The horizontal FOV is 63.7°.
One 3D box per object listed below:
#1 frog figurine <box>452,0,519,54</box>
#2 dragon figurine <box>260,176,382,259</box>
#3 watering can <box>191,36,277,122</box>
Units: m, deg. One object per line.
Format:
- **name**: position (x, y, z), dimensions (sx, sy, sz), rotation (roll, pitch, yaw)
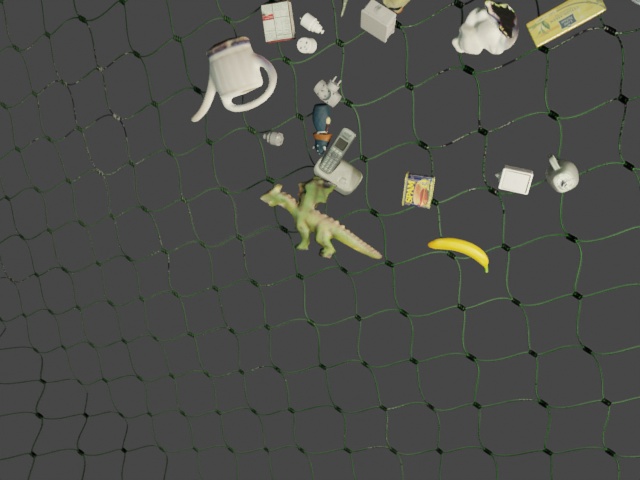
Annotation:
- **frog figurine**: position (0.439, -0.547, 1.368), dimensions (0.137, 0.125, 0.157), rotation (44, 153, -6)
- **dragon figurine**: position (0.005, -0.081, 1.613), dimensions (0.411, 0.125, 0.237), rotation (12, 127, 18)
- **watering can**: position (-0.301, -0.512, 1.642), dimensions (0.346, 0.105, 0.223), rotation (-12, 101, 24)
